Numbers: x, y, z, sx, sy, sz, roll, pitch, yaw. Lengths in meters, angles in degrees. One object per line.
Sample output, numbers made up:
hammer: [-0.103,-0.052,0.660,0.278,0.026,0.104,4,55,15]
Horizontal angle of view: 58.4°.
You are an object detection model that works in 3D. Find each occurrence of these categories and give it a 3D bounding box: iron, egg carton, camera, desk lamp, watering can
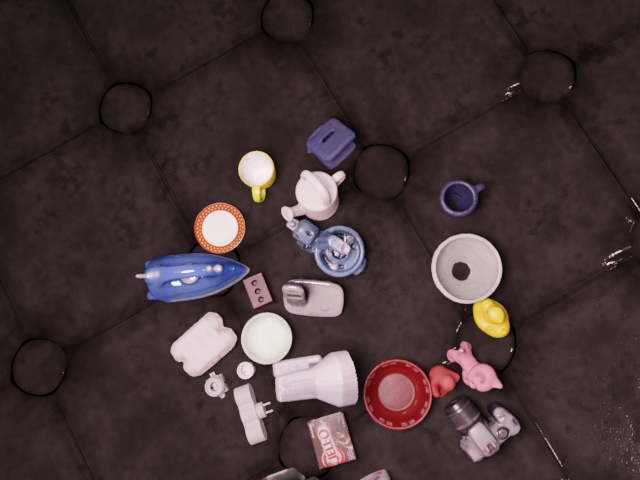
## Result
iron: [-0.308,0.080,1.388,0.258,0.141,0.119,-8,81,2]
egg carton: [-0.282,0.256,1.396,0.150,0.069,0.107,-43,81,-4]
camera: [0.365,0.419,1.320,0.143,0.101,0.137,-38,81,-3]
desk lamp: [-0.016,0.321,1.298,0.203,0.213,0.118,-9,81,2]
watering can: [-0.012,-0.107,1.373,0.101,0.194,0.173,30,84,7]

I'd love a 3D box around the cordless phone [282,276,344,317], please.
cordless phone: [-0.018,0.130,1.342,0.147,0.185,0.094,2,81,4]

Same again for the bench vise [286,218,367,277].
bench vise: [0.009,0.016,1.340,0.207,0.220,0.121,13,82,5]

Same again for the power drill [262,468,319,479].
power drill: [-0.100,0.578,1.267,0.229,0.208,0.075,-21,81,0]

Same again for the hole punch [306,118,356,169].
hole punch: [0.026,-0.248,1.444,0.109,0.091,0.101,-45,81,-4]

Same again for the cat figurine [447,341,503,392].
cat figurine: [0.360,0.300,1.329,0.067,0.118,0.128,-36,81,-2]

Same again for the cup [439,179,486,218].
cup: [0.344,-0.100,1.402,0.118,0.095,0.091,-28,81,-1]

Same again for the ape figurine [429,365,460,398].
ape figurine: [0.291,0.333,1.341,0.078,0.092,0.076,-16,81,1]

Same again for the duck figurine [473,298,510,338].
duck figurine: [0.414,0.183,1.360,0.077,0.086,0.104,-33,81,-2]

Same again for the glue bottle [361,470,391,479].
glue bottle: [0.124,0.559,1.275,0.078,0.173,0.037,-28,81,-1]

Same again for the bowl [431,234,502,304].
bowl: [0.349,0.071,1.386,0.167,0.075,0.167,0,81,3]
